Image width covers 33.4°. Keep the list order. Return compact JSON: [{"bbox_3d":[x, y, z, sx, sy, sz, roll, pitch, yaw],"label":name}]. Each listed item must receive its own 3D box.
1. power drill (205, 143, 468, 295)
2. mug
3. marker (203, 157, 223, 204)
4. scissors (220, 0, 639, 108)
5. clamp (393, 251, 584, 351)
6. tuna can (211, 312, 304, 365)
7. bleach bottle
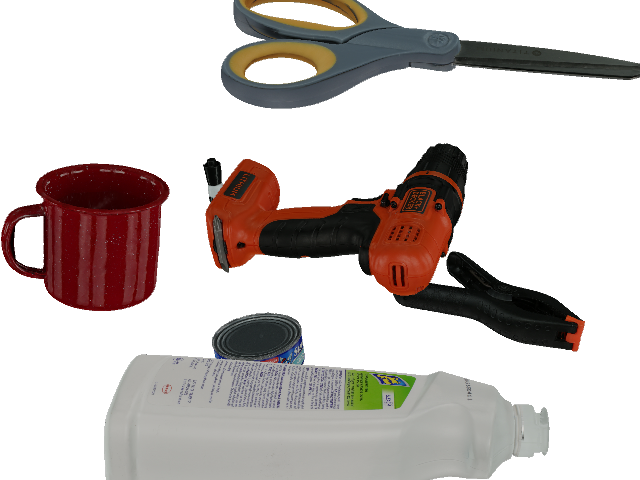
[{"bbox_3d":[0.017,-0.027,0.842,0.188,0.057,0.184,2,31,19],"label":"power drill"},{"bbox_3d":[-0.168,-0.001,0.765,0.117,0.081,0.093,-5,26,-26],"label":"mug"},{"bbox_3d":[-0.112,-0.034,1.176,0.020,0.121,0.020,-5,28,3],"label":"marker"},{"bbox_3d":[0.041,-0.080,0.500,0.202,0.016,0.096,19,51,19],"label":"scissors"},{"bbox_3d":[0.165,0.055,0.997,0.172,0.039,0.120,20,31,20],"label":"clamp"},{"bbox_3d":[-0.058,0.104,1.012,0.086,0.034,0.086,-7,24,3],"label":"tuna can"},{"bbox_3d":[0.008,0.112,0.628,0.251,0.068,0.102,2,21,2],"label":"bleach bottle"}]
